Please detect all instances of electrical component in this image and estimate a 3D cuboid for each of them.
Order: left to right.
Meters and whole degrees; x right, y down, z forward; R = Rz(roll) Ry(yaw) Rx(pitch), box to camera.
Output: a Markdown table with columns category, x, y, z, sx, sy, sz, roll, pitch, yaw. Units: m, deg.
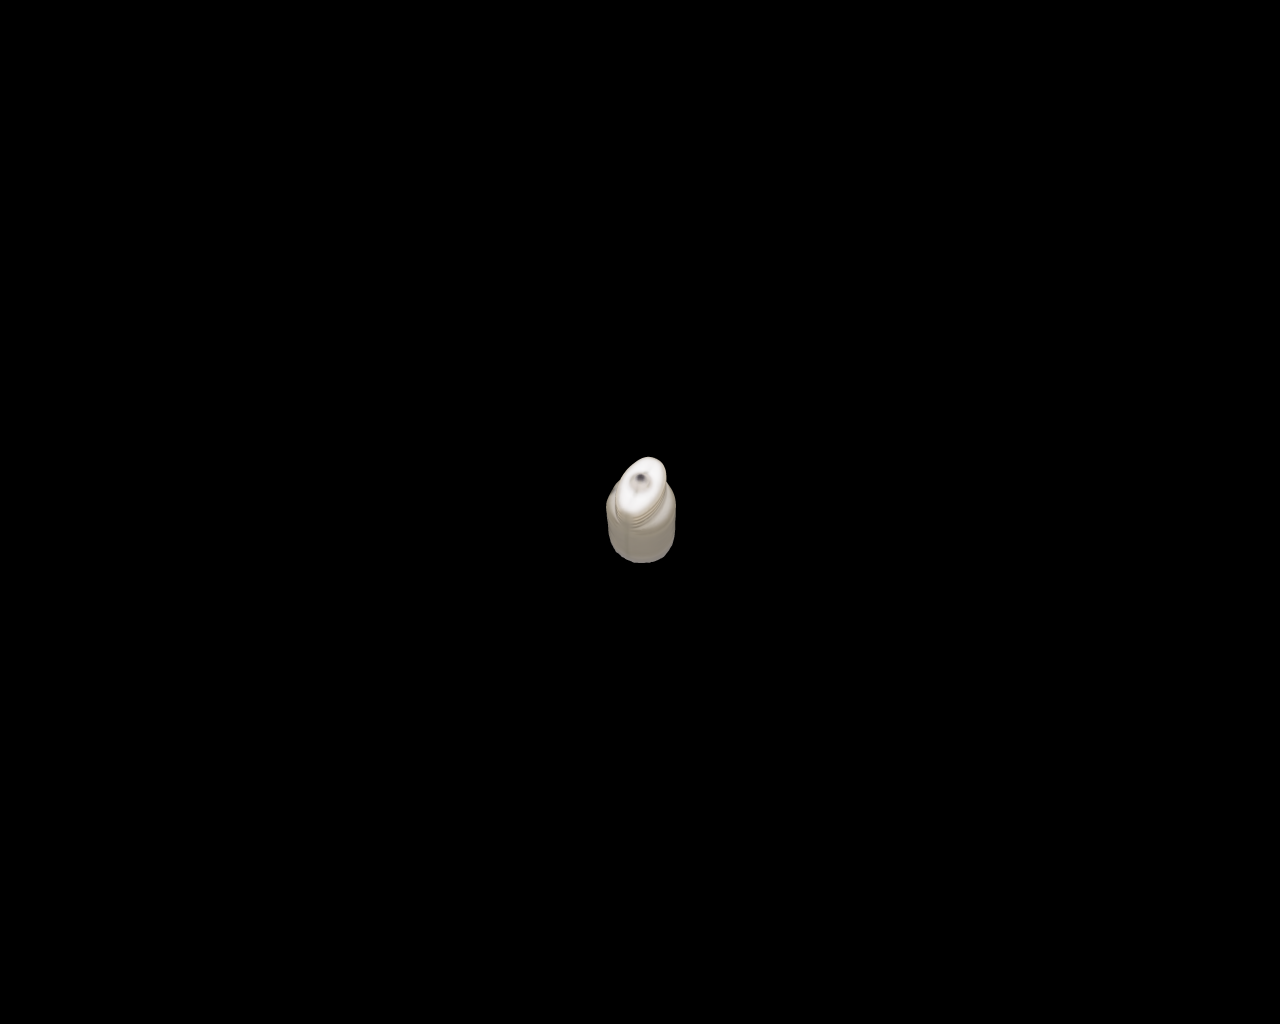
| category | x | y | z | sx | sy | sz | roll | pitch | yaw |
| --- | --- | --- | --- | --- | --- | --- | --- | --- | --- |
| electrical component | 0.001 | -0.003 | 0.650 | 0.043 | 0.043 | 0.080 | 0 | -26 | 0 |
